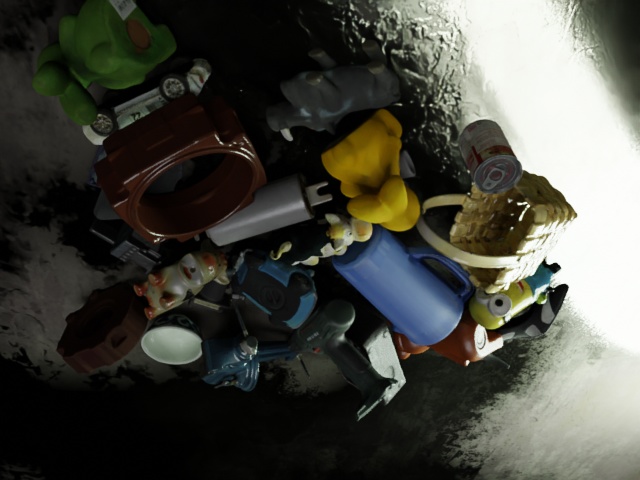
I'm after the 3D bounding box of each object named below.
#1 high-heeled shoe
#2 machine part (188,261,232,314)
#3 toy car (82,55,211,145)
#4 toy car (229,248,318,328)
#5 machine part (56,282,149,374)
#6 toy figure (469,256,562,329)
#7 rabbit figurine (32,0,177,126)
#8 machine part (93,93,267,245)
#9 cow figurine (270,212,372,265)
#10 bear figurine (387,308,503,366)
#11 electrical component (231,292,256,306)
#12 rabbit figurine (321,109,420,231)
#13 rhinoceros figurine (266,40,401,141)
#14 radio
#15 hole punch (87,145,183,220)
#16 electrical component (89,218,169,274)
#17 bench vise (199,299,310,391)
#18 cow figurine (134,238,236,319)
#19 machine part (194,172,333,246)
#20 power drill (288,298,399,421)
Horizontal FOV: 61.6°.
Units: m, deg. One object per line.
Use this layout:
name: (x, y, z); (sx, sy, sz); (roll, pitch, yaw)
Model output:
high-heeled shoe: (0.376, 0.155, 1.092); (0.145, 0.086, 0.248); (33, 109, 9)
machine part: (-0.199, 0.088, 1.014); (0.084, 0.039, 0.138); (21, 131, -9)
toy car: (-0.236, -0.191, 0.735); (0.202, 0.073, 0.056); (-19, 126, 15)
toy car: (-0.074, 0.074, 0.957); (0.162, 0.103, 0.109); (33, 118, 5)
machine part: (-0.394, 0.156, 0.981); (0.179, 0.179, 0.056); (-21, 127, 16)
toy figure: (0.352, 0.094, 0.971); (0.180, 0.082, 0.089); (-29, 124, -20)
rabbit figurine: (-0.287, -0.219, 0.675); (0.170, 0.159, 0.121); (-13, 143, 30)
machine part: (-0.186, -0.090, 0.749); (0.201, 0.087, 0.201); (-30, 158, -5)
cow figurine: (-0.002, -0.005, 0.866); (0.167, 0.068, 0.098); (-22, 168, 40)
bear figurine: (0.242, 0.182, 1.071); (0.196, 0.132, 0.120); (-5, 106, 47)
electrical component: (-0.123, 0.099, 1.035); (0.094, 0.021, 0.063); (4, 132, -7)
rabbit figurine: (0.090, -0.084, 0.768); (0.122, 0.162, 0.173); (-31, 106, 14)
rhinoceros figurine: (0.014, -0.201, 0.743); (0.190, 0.073, 0.112); (-14, 142, 8)
radio: (0.087, 0.226, 1.079); (0.073, 0.131, 0.229); (-43, 135, -22)
hole punch: (-0.288, -0.096, 0.824); (0.116, 0.092, 0.142); (-1, 138, -43)
electrical component: (-0.318, -0.005, 0.902); (0.048, 0.075, 0.119); (-33, 122, 26)
bench vise: (-0.131, 0.229, 1.084); (0.240, 0.129, 0.223); (1, 141, -33)
cow figurine: (-0.231, 0.067, 0.928); (0.195, 0.127, 0.085); (-30, 89, 51)
machine part: (-0.098, -0.049, 0.866); (0.243, 0.079, 0.079); (-16, 131, 13)
power drill: (0.036, 0.215, 0.968); (0.086, 0.207, 0.232); (-23, 156, -32)
